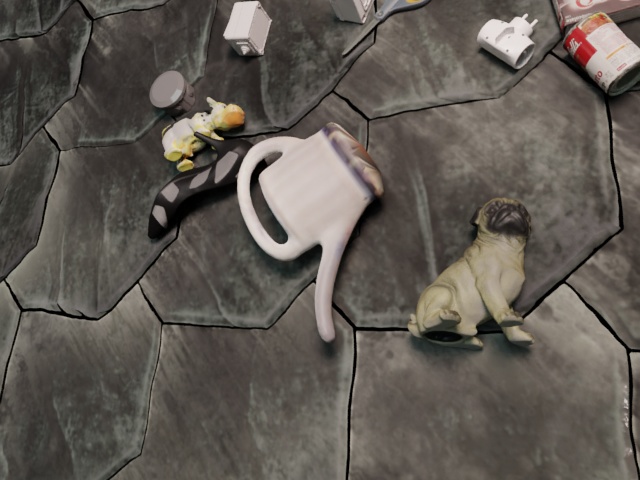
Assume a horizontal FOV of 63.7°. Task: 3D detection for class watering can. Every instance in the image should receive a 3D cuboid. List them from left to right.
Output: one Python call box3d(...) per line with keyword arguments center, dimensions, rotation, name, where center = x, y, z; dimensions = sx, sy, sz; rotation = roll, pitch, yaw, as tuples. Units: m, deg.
box3d(center=(0.002, -0.040, 0.793), dimensions=(0.223, 0.103, 0.353), rotation=(-35, 65, 8), name="watering can")
